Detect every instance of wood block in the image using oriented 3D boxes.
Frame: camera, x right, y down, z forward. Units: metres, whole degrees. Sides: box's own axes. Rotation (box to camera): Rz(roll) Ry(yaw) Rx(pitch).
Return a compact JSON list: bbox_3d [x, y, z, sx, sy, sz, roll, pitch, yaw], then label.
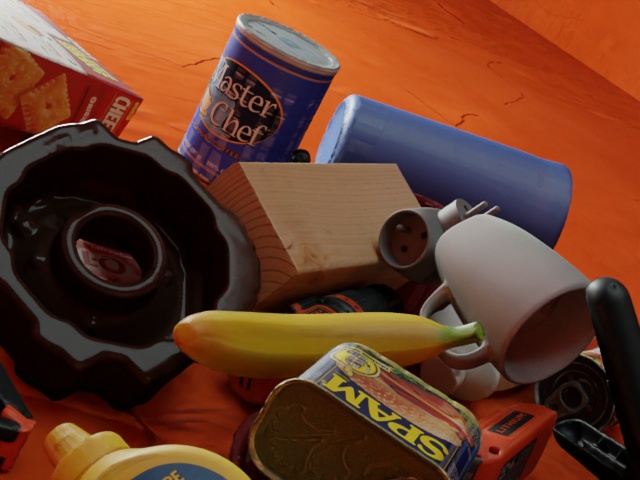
[{"bbox_3d":[-0.006,0.002,0.804,0.205,0.090,0.091,-6,64,-55],"label":"wood block"}]

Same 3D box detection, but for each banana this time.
[{"bbox_3d":[-0.002,0.056,0.616,0.197,0.070,0.037,1,64,-31],"label":"banana"}]

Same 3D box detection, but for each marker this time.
[{"bbox_3d":[-0.017,-0.064,0.993,0.020,0.020,0.121,30,-7,4],"label":"marker"}]

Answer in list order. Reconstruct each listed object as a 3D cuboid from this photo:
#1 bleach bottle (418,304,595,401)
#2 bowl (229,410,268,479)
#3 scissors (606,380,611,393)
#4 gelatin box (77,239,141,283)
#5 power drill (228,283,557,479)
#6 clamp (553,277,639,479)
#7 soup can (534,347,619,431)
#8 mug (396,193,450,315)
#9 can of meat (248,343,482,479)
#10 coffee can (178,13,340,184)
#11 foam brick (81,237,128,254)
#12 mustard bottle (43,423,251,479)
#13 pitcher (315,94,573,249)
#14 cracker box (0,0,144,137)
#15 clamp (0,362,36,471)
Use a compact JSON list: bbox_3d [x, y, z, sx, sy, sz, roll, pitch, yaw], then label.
[{"bbox_3d":[0.153,0.083,0.885,0.103,0.068,0.250,35,25,19],"label":"bleach bottle"},{"bbox_3d":[0.016,0.157,0.557,0.162,0.055,0.162,24,22,-10],"label":"bowl"},{"bbox_3d":[0.239,0.111,0.801,0.016,0.096,0.201,10,-28,27],"label":"scissors"},{"bbox_3d":[-0.155,0.027,0.679,0.089,0.030,0.073,20,23,-22],"label":"gelatin box"},{"bbox_3d":[0.057,0.097,0.708,0.188,0.057,0.184,28,28,26],"label":"power drill"},{"bbox_3d":[0.198,0.134,0.630,0.036,0.164,0.210,-14,41,-10],"label":"clamp"},{"bbox_3d":[0.228,0.122,0.880,0.069,0.069,0.102,40,23,28],"label":"soup can"},{"bbox_3d":[0.083,0.011,0.929,0.093,0.082,0.117,15,23,-39],"label":"mug"},{"bbox_3d":[0.027,0.102,0.541,0.102,0.057,0.083,32,19,12],"label":"can of meat"},{"bbox_3d":[-0.057,-0.122,0.983,0.102,0.140,0.103,24,22,-10],"label":"coffee can"},{"bbox_3d":[-0.146,-0.012,0.749,0.053,0.051,0.078,18,24,-24],"label":"foam brick"},{"bbox_3d":[-0.056,0.145,0.458,0.192,0.096,0.058,38,-21,27],"label":"mustard bottle"},{"bbox_3d":[0.119,-0.048,1.067,0.242,0.145,0.149,20,0,-11],"label":"pitcher"},{"bbox_3d":[-0.269,-0.151,0.839,0.164,0.072,0.213,41,12,29],"label":"cracker box"},{"bbox_3d":[-0.216,0.051,0.540,0.171,0.039,0.120,33,25,-4],"label":"clamp"}]
